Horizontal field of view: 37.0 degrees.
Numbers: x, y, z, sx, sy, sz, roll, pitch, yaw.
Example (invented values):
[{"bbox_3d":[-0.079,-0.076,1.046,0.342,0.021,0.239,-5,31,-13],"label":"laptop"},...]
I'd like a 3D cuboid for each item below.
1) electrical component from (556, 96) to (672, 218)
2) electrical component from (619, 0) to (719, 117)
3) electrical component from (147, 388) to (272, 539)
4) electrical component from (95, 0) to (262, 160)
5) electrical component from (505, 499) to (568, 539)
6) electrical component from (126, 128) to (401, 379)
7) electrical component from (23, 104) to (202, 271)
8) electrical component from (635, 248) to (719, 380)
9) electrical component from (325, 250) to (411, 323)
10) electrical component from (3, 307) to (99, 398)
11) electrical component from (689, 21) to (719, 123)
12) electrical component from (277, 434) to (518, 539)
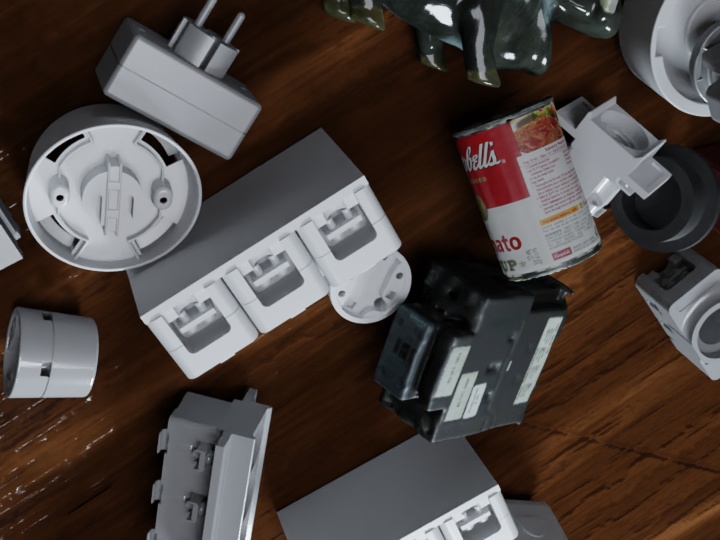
[{"bbox_3d":[0.161,-0.073,0.715,0.042,0.081,0.063,-32,162,-46],"label":"electrical component"},{"bbox_3d":[0.221,-0.161,0.700,0.108,0.060,0.108,-8,118,-16],"label":"electrical component"},{"bbox_3d":[-0.104,0.148,0.731,0.063,0.078,0.121,13,113,6],"label":"electrical component"},{"bbox_3d":[-0.094,-0.119,0.614,0.083,0.047,0.075,27,103,-29],"label":"electrical component"},{"bbox_3d":[0.116,0.233,0.863,0.062,0.061,0.096,9,120,-23],"label":"electrical component"},{"bbox_3d":[-0.060,-0.009,0.657,0.150,0.089,0.061,-32,122,-2],"label":"electrical component"},{"bbox_3d":[-0.144,-0.047,0.622,0.099,0.064,0.099,-8,118,-16],"label":"electrical component"},{"bbox_3d":[0.259,0.034,0.814,0.050,0.055,0.089,-39,122,2],"label":"electrical component"},{"bbox_3d":[0.000,0.000,0.708,0.055,0.047,0.055,-8,118,-16],"label":"electrical component"},{"bbox_3d":[-0.190,0.052,0.662,0.047,0.055,0.055,7,113,-27],"label":"electrical component"},{"bbox_3d":[0.239,-0.122,0.655,0.078,0.057,0.058,-30,121,-4],"label":"electrical component"},{"bbox_3d":[0.028,0.188,0.787,0.150,0.089,0.061,-28,121,-5],"label":"electrical component"}]
